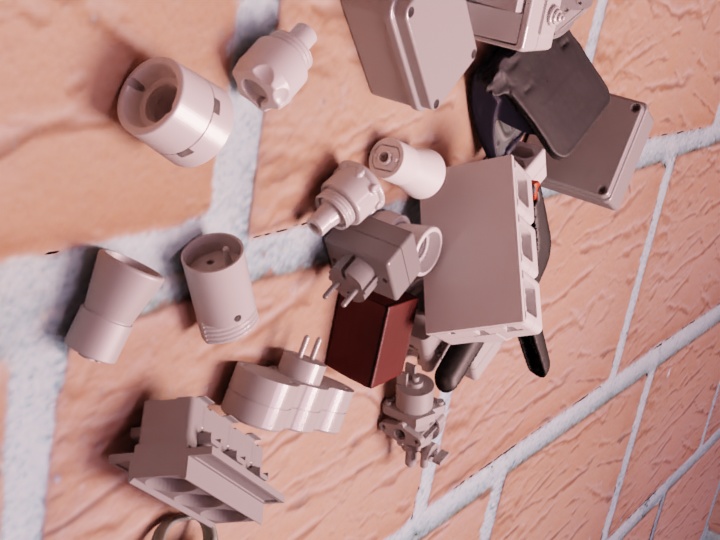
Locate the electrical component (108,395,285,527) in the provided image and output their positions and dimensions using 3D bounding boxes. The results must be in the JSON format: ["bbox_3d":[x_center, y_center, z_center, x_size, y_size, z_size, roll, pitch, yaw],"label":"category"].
[{"bbox_3d":[-0.114,0.139,0.777,0.121,0.079,0.063,53,34,-56],"label":"electrical component"}]

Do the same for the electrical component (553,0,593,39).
[{"bbox_3d":[0.169,-0.251,0.960,0.080,0.080,0.051,-47,-174,-32],"label":"electrical component"}]

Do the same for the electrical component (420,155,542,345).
[{"bbox_3d":[0.107,-0.015,0.955,0.062,0.089,0.150,29,56,-60],"label":"electrical component"}]

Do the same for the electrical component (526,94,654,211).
[{"bbox_3d":[0.235,-0.131,1.123,0.056,0.109,0.108,23,89,-63],"label":"electrical component"}]

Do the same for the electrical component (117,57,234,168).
[{"bbox_3d":[-0.112,-0.095,0.646,0.047,0.055,0.055,30,83,-56],"label":"electrical component"}]

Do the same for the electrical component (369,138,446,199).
[{"bbox_3d":[0.037,-0.087,0.903,0.065,0.044,0.044,15,96,-55],"label":"electrical component"}]

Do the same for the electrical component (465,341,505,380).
[{"bbox_3d":[0.108,0.065,1.090,0.096,0.062,0.061,-50,147,-26],"label":"electrical component"}]

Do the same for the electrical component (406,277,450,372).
[{"bbox_3d":[0.068,0.042,1.025,0.089,0.050,0.055,-48,144,-31],"label":"electrical component"}]

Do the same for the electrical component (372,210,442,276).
[{"bbox_3d":[0.036,-0.024,0.926,0.045,0.055,0.045,-36,138,-42],"label":"electrical component"}]

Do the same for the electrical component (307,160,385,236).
[{"bbox_3d":[-0.015,-0.052,0.840,0.062,0.048,0.048,-44,143,-24],"label":"electrical component"}]

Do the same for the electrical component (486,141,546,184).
[{"bbox_3d":[0.147,-0.076,1.078,0.083,0.047,0.075,-48,145,-29],"label":"electrical component"}]

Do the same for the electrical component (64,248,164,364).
[{"bbox_3d":[-0.155,0.025,0.667,0.044,0.044,0.065,23,94,-60],"label":"electrical component"}]

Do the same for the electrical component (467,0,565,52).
[{"bbox_3d":[0.124,-0.220,0.898,0.061,0.096,0.061,-19,125,-52],"label":"electrical component"}]

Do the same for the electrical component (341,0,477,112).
[{"bbox_3d":[0.041,-0.187,0.826,0.078,0.057,0.113,-54,147,-23],"label":"electrical component"}]

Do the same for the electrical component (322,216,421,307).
[{"bbox_3d":[0.000,0.000,0.873,0.076,0.066,0.047,-50,145,-28],"label":"electrical component"}]

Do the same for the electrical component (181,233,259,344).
[{"bbox_3d":[-0.096,0.019,0.754,0.043,0.043,0.081,-44,142,-35],"label":"electrical component"}]

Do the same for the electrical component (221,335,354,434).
[{"bbox_3d":[-0.050,0.087,0.864,0.138,0.052,0.073,17,94,-60],"label":"electrical component"}]

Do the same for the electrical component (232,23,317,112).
[{"bbox_3d":[-0.053,-0.140,0.721,0.062,0.043,0.043,-54,147,-25],"label":"electrical component"}]
